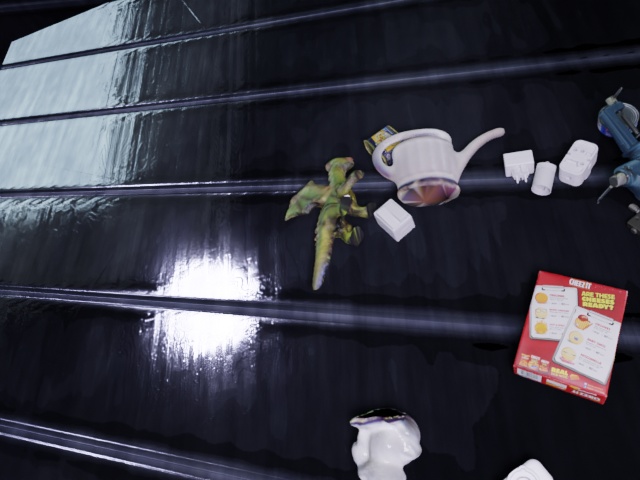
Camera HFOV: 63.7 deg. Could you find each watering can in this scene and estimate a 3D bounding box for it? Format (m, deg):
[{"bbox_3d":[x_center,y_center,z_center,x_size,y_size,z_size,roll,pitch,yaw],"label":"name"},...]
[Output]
[{"bbox_3d":[0.309,-0.197,1.310,0.347,0.102,0.229,-5,60,6],"label":"watering can"}]

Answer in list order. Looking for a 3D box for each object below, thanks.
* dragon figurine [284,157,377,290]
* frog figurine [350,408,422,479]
[{"bbox_3d":[0.004,-0.069,1.373,0.243,0.120,0.416,8,60,45],"label":"dragon figurine"},{"bbox_3d":[0.131,0.417,1.003,0.137,0.122,0.160,-9,83,3],"label":"frog figurine"}]
